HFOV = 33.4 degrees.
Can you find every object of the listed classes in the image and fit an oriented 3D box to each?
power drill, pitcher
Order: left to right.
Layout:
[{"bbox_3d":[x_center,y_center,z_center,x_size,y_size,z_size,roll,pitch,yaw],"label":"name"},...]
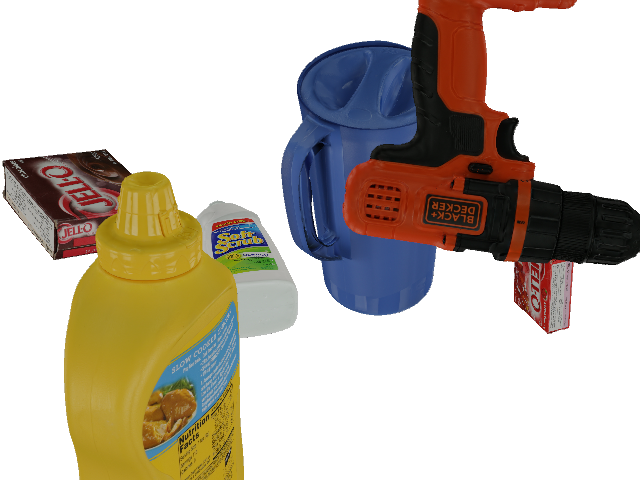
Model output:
[{"bbox_3d":[0.044,-0.043,0.969,0.149,0.243,0.145,-3,42,1],"label":"pitcher"},{"bbox_3d":[0.114,-0.081,0.643,0.184,0.188,0.057,7,4,2],"label":"power drill"}]

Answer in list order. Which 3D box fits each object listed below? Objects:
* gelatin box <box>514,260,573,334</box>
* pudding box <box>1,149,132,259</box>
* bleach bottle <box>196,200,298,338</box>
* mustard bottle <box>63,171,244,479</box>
[{"bbox_3d":[0.233,0.042,1.125,0.030,0.089,0.073,-13,29,-16],"label":"gelatin box"},{"bbox_3d":[-0.188,-0.031,0.836,0.089,0.039,0.114,-9,31,-35],"label":"pudding box"},{"bbox_3d":[-0.101,0.018,1.202,0.102,0.068,0.251,-6,27,-15],"label":"bleach bottle"},{"bbox_3d":[-0.067,0.062,0.445,0.058,0.192,0.096,13,30,21],"label":"mustard bottle"}]
